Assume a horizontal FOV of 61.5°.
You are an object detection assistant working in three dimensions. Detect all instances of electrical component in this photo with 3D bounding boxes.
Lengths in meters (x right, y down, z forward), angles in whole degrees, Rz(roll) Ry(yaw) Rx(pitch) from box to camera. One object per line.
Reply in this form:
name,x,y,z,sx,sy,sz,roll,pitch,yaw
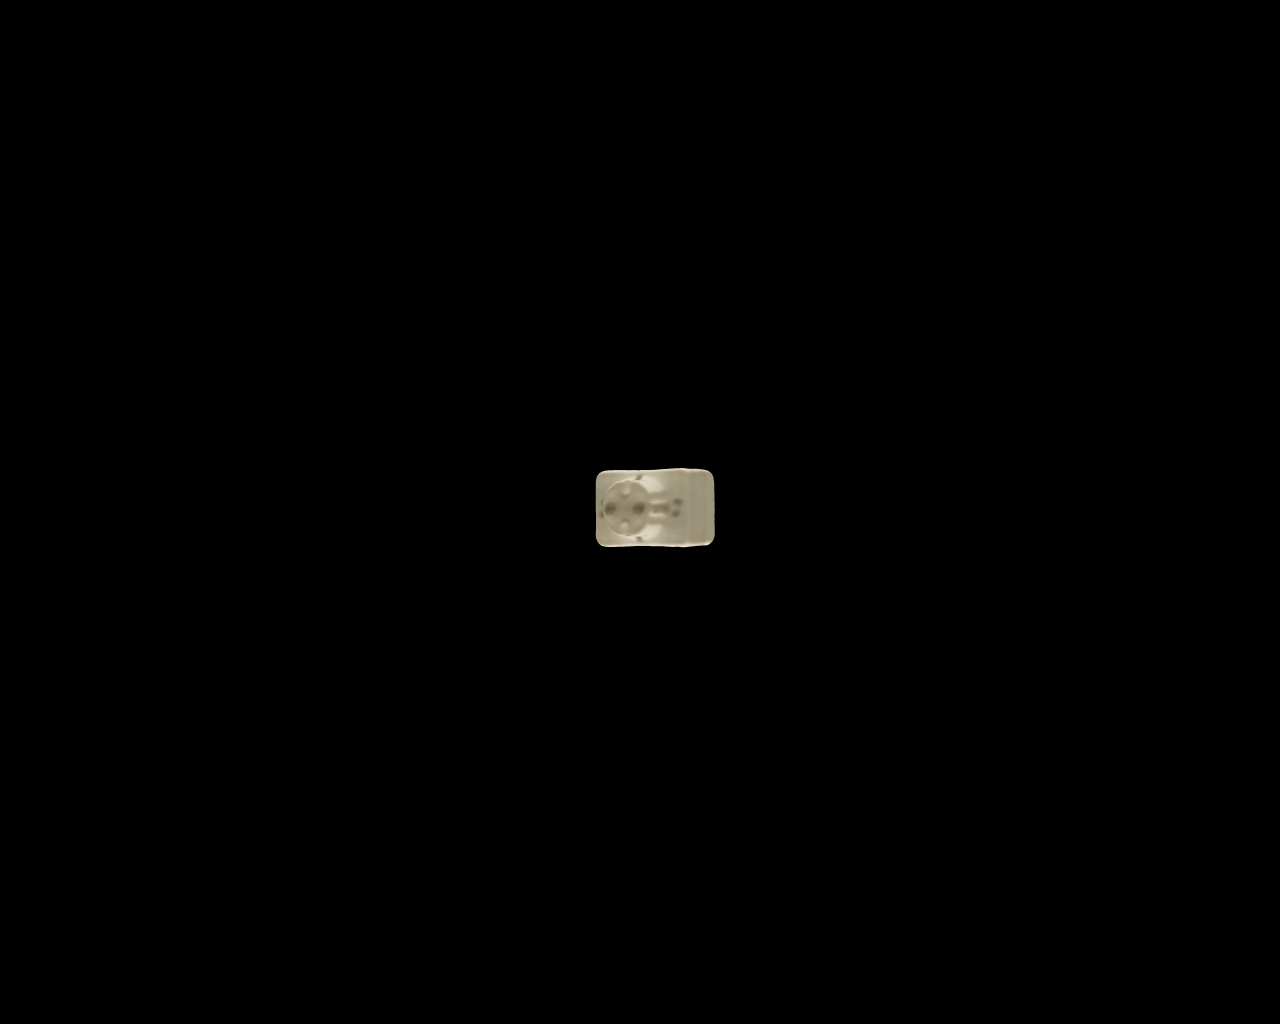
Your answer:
electrical component,0.001,-0.003,0.650,0.066,0.047,0.077,0,0,28
